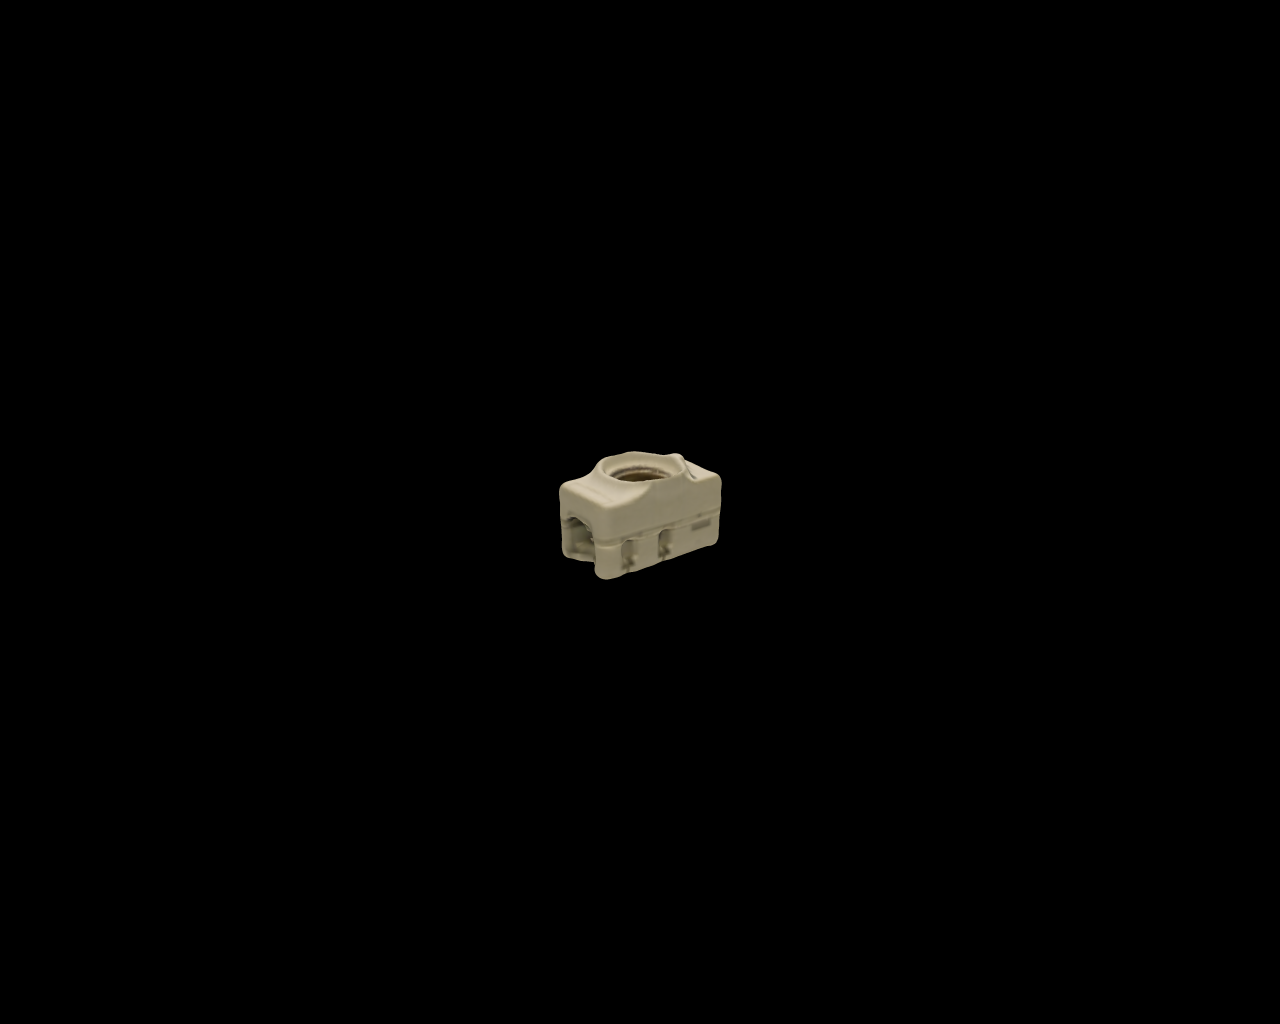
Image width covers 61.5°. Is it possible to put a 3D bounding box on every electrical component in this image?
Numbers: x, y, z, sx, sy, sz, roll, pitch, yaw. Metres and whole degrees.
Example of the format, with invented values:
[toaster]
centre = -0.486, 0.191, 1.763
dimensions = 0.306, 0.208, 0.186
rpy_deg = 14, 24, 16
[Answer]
[electrical component]
centre = 0.001, -0.003, 0.650
dimensions = 0.090, 0.055, 0.050
rpy_deg = -16, 27, -34
